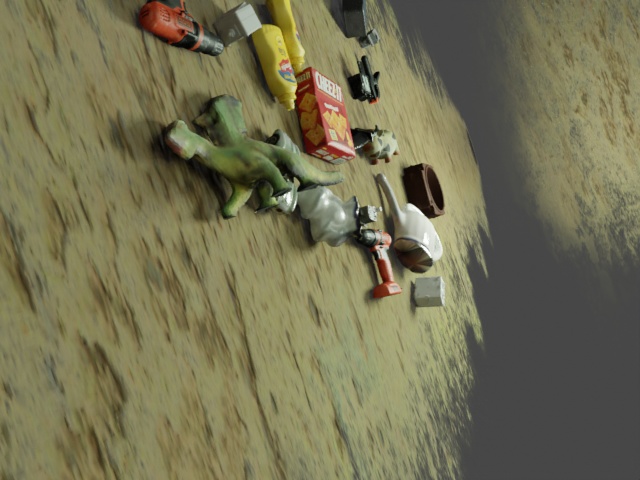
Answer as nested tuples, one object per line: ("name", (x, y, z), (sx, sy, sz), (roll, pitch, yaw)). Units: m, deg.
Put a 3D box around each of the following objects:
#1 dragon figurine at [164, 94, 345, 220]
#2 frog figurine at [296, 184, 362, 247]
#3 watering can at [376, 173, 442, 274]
("dragon figurine", (-0.119, -0.175, 0.960), (0.414, 0.120, 0.244), (-22, 81, -54))
("frog figurine", (0.004, -0.059, 1.172), (0.159, 0.121, 0.140), (15, 65, -17))
("watering can", (0.275, -0.039, 1.624), (0.344, 0.102, 0.230), (43, 40, -22))
